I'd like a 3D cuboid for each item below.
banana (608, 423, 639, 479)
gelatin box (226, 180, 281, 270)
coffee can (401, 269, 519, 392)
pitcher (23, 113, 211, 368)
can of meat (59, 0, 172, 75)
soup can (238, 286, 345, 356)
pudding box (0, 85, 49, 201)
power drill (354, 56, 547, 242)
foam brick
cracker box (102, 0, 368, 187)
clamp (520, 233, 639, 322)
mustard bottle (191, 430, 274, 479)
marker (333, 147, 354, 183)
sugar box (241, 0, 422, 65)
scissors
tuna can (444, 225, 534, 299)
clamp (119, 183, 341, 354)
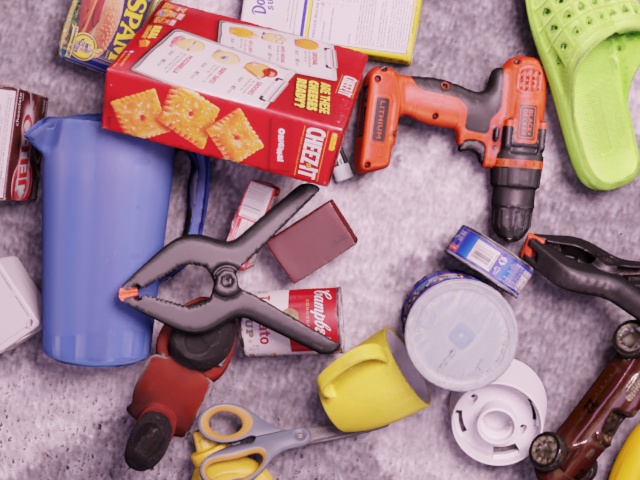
[{"bbox_3d":[0.321,0.248,1.072,0.069,0.037,0.198,2,104,-13],"label":"banana"},{"bbox_3d":[-0.070,-0.016,1.070,0.030,0.073,0.089,21,94,2],"label":"gelatin box"},{"bbox_3d":[0.131,0.083,1.029,0.103,0.140,0.103,0,92,3],"label":"coffee can"},{"bbox_3d":[-0.204,-0.002,1.059,0.149,0.145,0.243,6,97,15],"label":"pitcher"},{"bbox_3d":[-0.207,-0.214,1.078,0.084,0.057,0.102,21,93,5],"label":"can of meat"},{"bbox_3d":[-0.028,0.082,1.075,0.102,0.068,0.068,-2,92,4],"label":"soup can"},{"bbox_3d":[-0.309,-0.095,1.071,0.039,0.090,0.113,6,92,3],"label":"pudding box"},{"bbox_3d":[0.130,-0.095,1.055,0.187,0.057,0.184,5,92,-8],"label":"power drill"},{"bbox_3d":[-0.007,0.001,1.079,0.078,0.051,0.053,-32,92,5],"label":"foam brick"},{"bbox_3d":[-0.075,-0.139,0.999,0.213,0.164,0.072,15,126,2],"label":"cracker box"},{"bbox_3d":[0.280,0.040,1.038,0.171,0.120,0.039,15,115,6],"label":"clamp"},{"bbox_3d":[-0.085,0.281,1.091,0.096,0.058,0.191,-23,91,2],"label":"mustard bottle"},{"bbox_3d":[0.004,-0.118,1.089,0.020,0.020,0.121,-21,91,4],"label":"marker"},{"bbox_3d":[0.012,-0.234,1.071,0.176,0.048,0.093,9,92,6],"label":"sugar box"},{"bbox_3d":[-0.037,0.188,1.087,0.201,0.016,0.096,-21,64,-22],"label":"scissors"},{"bbox_3d":[0.167,0.021,1.053,0.086,0.086,0.034,33,92,1],"label":"tuna can"},{"bbox_3d":[-0.082,0.047,1.009,0.210,0.036,0.164,-14,88,-10],"label":"clamp"}]
